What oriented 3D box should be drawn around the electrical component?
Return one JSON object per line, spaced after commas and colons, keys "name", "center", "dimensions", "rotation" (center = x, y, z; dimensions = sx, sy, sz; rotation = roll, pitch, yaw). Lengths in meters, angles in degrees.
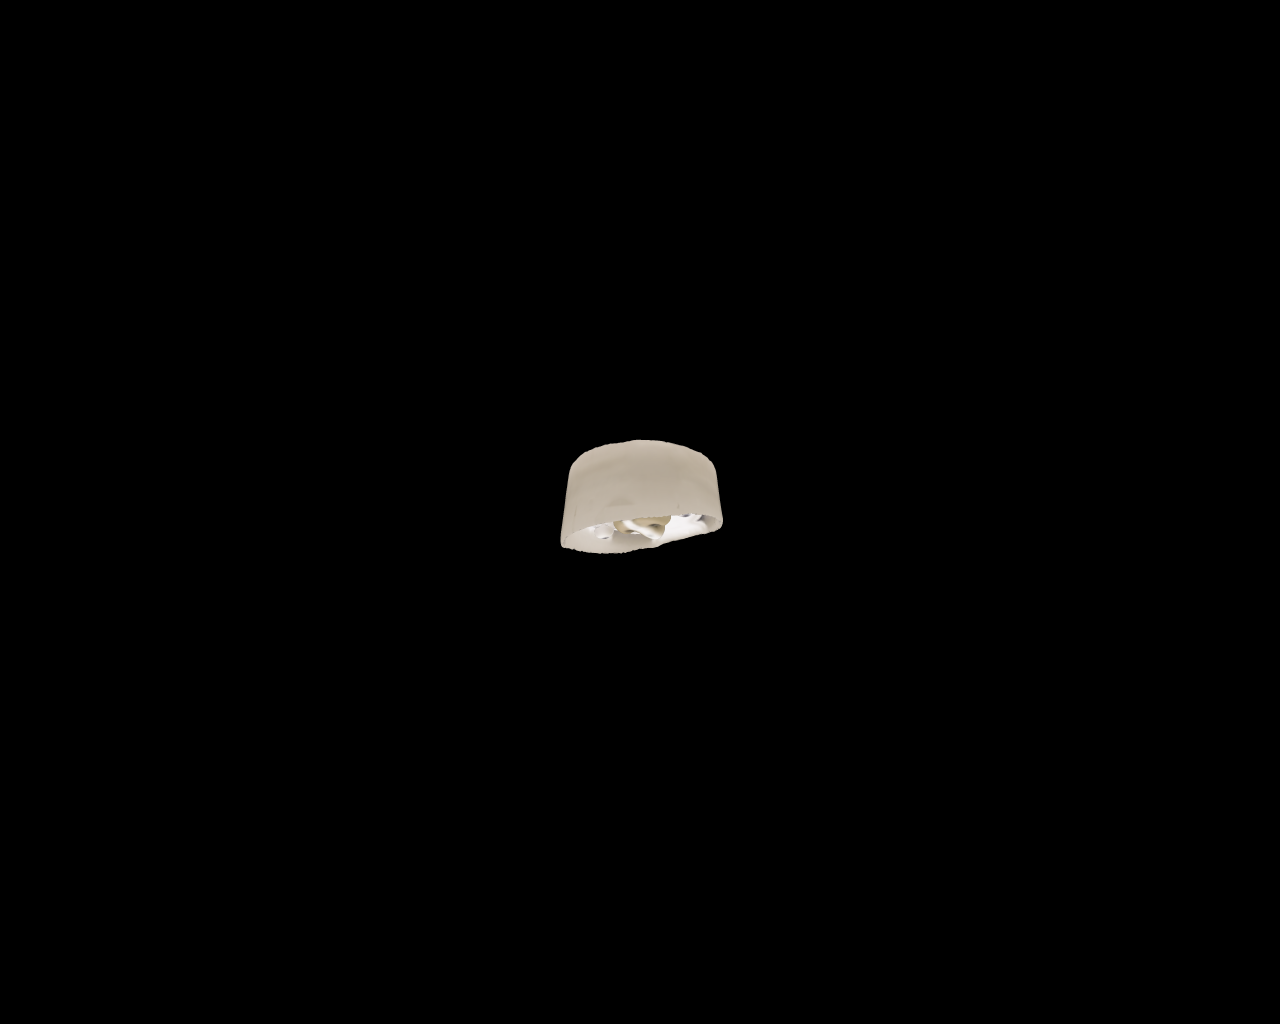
{"name": "electrical component", "center": [0.001, -0.003, 0.650], "dimensions": [0.099, 0.064, 0.099], "rotation": [0, -23, 0]}
